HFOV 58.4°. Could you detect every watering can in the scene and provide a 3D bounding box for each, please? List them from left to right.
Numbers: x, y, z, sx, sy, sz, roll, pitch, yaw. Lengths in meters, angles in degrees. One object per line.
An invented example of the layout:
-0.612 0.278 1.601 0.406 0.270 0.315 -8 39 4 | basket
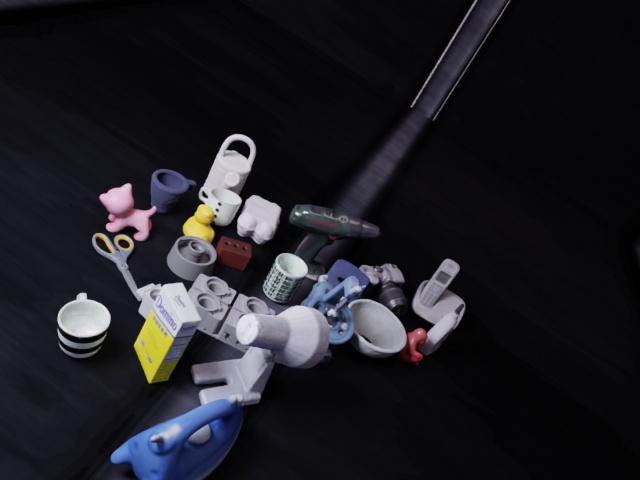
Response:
-0.236 -0.196 1.559 0.101 0.194 0.172 4 41 -35 | watering can

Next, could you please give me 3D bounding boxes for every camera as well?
0.176 0.134 1.535 0.144 0.100 0.136 9 39 -31 | camera

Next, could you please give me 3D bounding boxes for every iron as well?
-0.200 0.313 0.947 0.118 0.141 0.259 44 35 20 | iron

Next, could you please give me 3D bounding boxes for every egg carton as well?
-0.163 -0.056 1.545 0.107 0.069 0.150 24 33 -10 | egg carton

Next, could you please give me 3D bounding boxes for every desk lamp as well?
-0.108 0.216 1.087 0.204 0.213 0.117 1 43 -38 | desk lamp

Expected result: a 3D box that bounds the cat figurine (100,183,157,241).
-0.435 -0.071 1.299 0.128 0.117 0.067 17 35 -21 | cat figurine

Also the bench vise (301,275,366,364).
0.018 0.139 1.289 0.122 0.219 0.207 5 40 -34 | bench vise

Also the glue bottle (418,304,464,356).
0.319 0.223 1.464 0.078 0.173 0.037 -15 53 -48 | glue bottle

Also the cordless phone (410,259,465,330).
0.350 0.148 1.580 0.147 0.185 0.094 28 32 -5 | cordless phone

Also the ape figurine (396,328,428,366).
0.234 0.258 1.424 0.076 0.092 0.078 27 32 -6 | ape figurine

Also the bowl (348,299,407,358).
0.122 0.228 1.389 0.168 0.074 0.167 21 34 -15 | bowl

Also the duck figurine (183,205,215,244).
-0.288 -0.042 1.409 0.078 0.086 0.104 12 37 -27 | duck figurine

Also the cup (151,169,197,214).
-0.373 -0.115 1.430 0.118 0.095 0.091 -4 46 -42 | cup

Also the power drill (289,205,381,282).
0.014 0.005 1.477 0.230 0.208 0.075 22 33 -13 | power drill

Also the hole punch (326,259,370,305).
0.061 0.120 1.470 0.108 0.091 0.101 34 32 5 | hole punch
